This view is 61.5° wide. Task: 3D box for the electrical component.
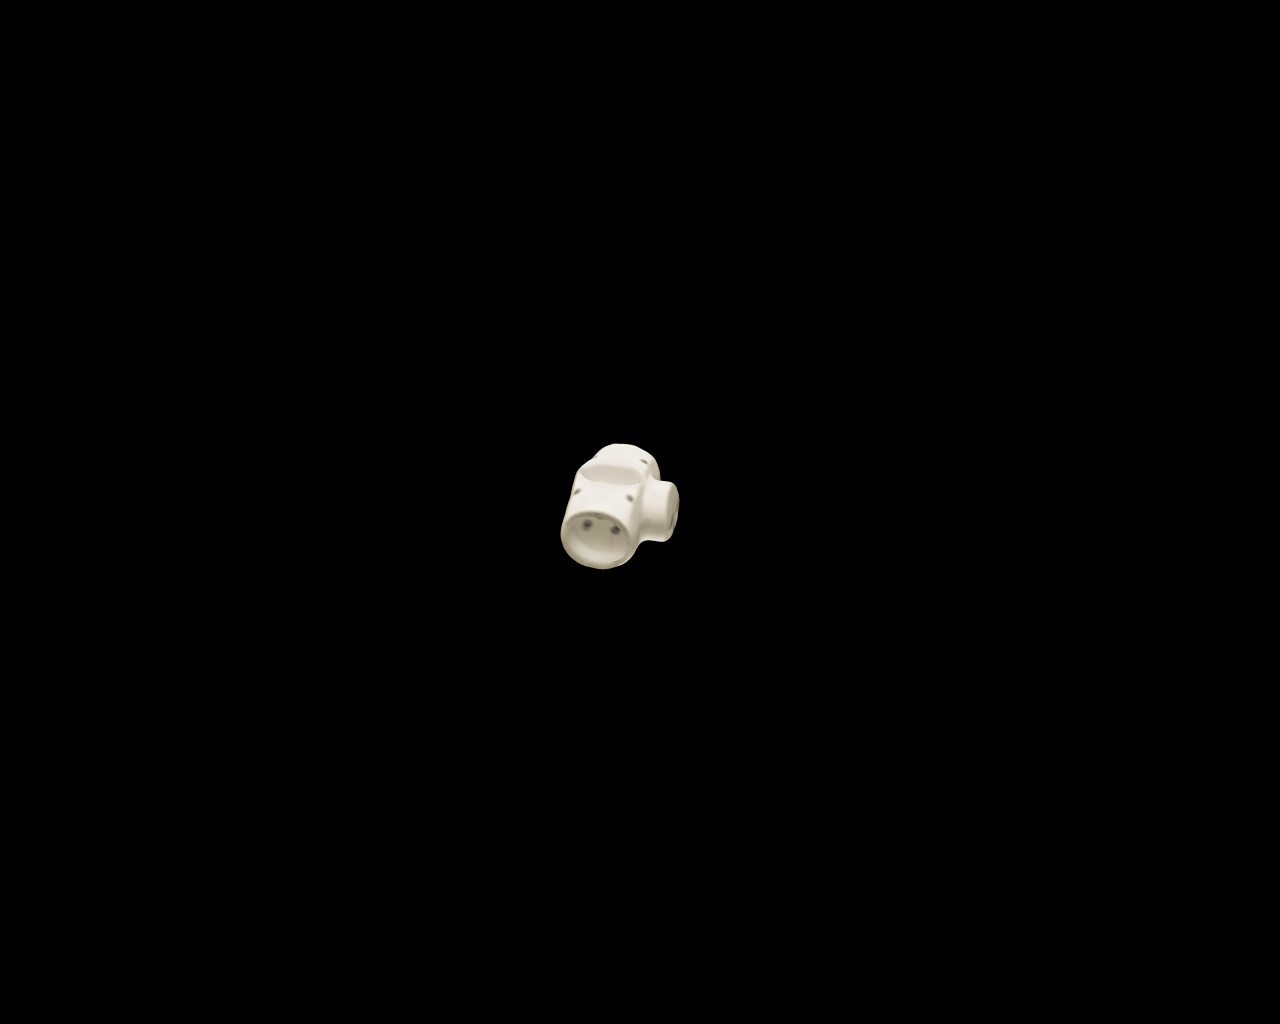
[{"bbox_3d":[0.001,-0.003,0.650,0.079,0.043,0.077,8,36,11],"label":"electrical component"}]
